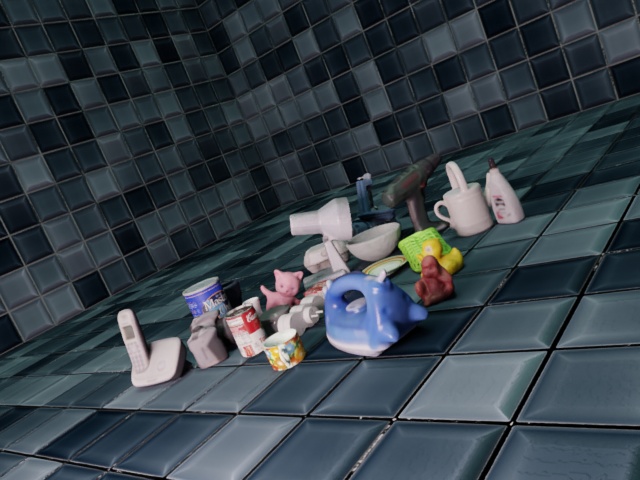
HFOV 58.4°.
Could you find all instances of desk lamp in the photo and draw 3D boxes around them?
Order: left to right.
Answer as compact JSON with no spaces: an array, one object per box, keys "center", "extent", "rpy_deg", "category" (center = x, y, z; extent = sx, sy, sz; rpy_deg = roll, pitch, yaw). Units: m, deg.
[{"center":[0.015,0.006,1.590],"extent":[0.203,0.214,0.118],"rpy_deg":[-23,10,-1],"category":"desk lamp"}]

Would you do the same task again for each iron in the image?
[{"center":[0.068,0.123,1.058],"extent":[0.119,0.141,0.257],"rpy_deg":[-30,12,-35],"category":"iron"}]

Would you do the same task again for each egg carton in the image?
[{"center":[0.022,0.046,1.780],"extent":[0.150,0.069,0.107],"rpy_deg":[-21,10,6],"category":"egg carton"}]

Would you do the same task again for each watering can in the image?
[{"center":[0.382,-0.118,1.500],"extent":[0.173,0.194,0.100],"rpy_deg":[-26,11,-18],"category":"watering can"}]

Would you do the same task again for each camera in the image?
[{"center":[-0.231,0.215,1.346],"extent":[0.137,0.101,0.143],"rpy_deg":[-22,10,2],"category":"camera"}]

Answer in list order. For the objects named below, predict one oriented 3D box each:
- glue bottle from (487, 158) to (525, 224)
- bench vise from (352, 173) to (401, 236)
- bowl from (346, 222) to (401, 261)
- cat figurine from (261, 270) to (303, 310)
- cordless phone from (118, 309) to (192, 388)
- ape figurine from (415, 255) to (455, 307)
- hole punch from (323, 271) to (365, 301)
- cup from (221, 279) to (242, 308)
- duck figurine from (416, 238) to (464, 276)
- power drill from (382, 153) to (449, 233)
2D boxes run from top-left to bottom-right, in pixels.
[{"center":[0.454,-0.125,1.440],"extent":[0.037,0.173,0.078],"rpy_deg":[-27,11,-25],"category":"glue bottle"},{"center":[0.151,-0.086,1.760],"extent":[0.121,0.220,0.208],"rpy_deg":[-15,12,36],"category":"bench vise"},{"center":[0.161,0.014,1.628],"extent":[0.167,0.075,0.167],"rpy_deg":[-22,10,4],"category":"bowl"},{"center":[-0.095,0.128,1.461],"extent":[0.127,0.118,0.067],"rpy_deg":[-17,12,30],"category":"cat figurine"},{"center":[-0.391,0.240,1.316],"extent":[0.147,0.185,0.094],"rpy_deg":[-18,11,25],"category":"cordless phone"},{"center":[0.223,0.074,1.124],"extent":[0.077,0.092,0.076],"rpy_deg":[-12,14,46],"category":"ape figurine"},{"center":[0.075,0.120,1.206],"extent":[0.109,0.091,0.101],"rpy_deg":[-26,11,-19],"category":"hole punch"},{"center":[-0.264,0.172,1.664],"extent":[0.092,0.095,0.117],"rpy_deg":[-24,10,-7],"category":"cup"},{"center":[0.260,0.036,1.262],"extent":[0.105,0.086,0.077],"rpy_deg":[-24,10,-12],"category":"duck figurine"},{"center":[0.293,-0.120,1.665],"extent":[0.230,0.208,0.075],"rpy_deg":[-27,11,-25],"category":"power drill"}]
